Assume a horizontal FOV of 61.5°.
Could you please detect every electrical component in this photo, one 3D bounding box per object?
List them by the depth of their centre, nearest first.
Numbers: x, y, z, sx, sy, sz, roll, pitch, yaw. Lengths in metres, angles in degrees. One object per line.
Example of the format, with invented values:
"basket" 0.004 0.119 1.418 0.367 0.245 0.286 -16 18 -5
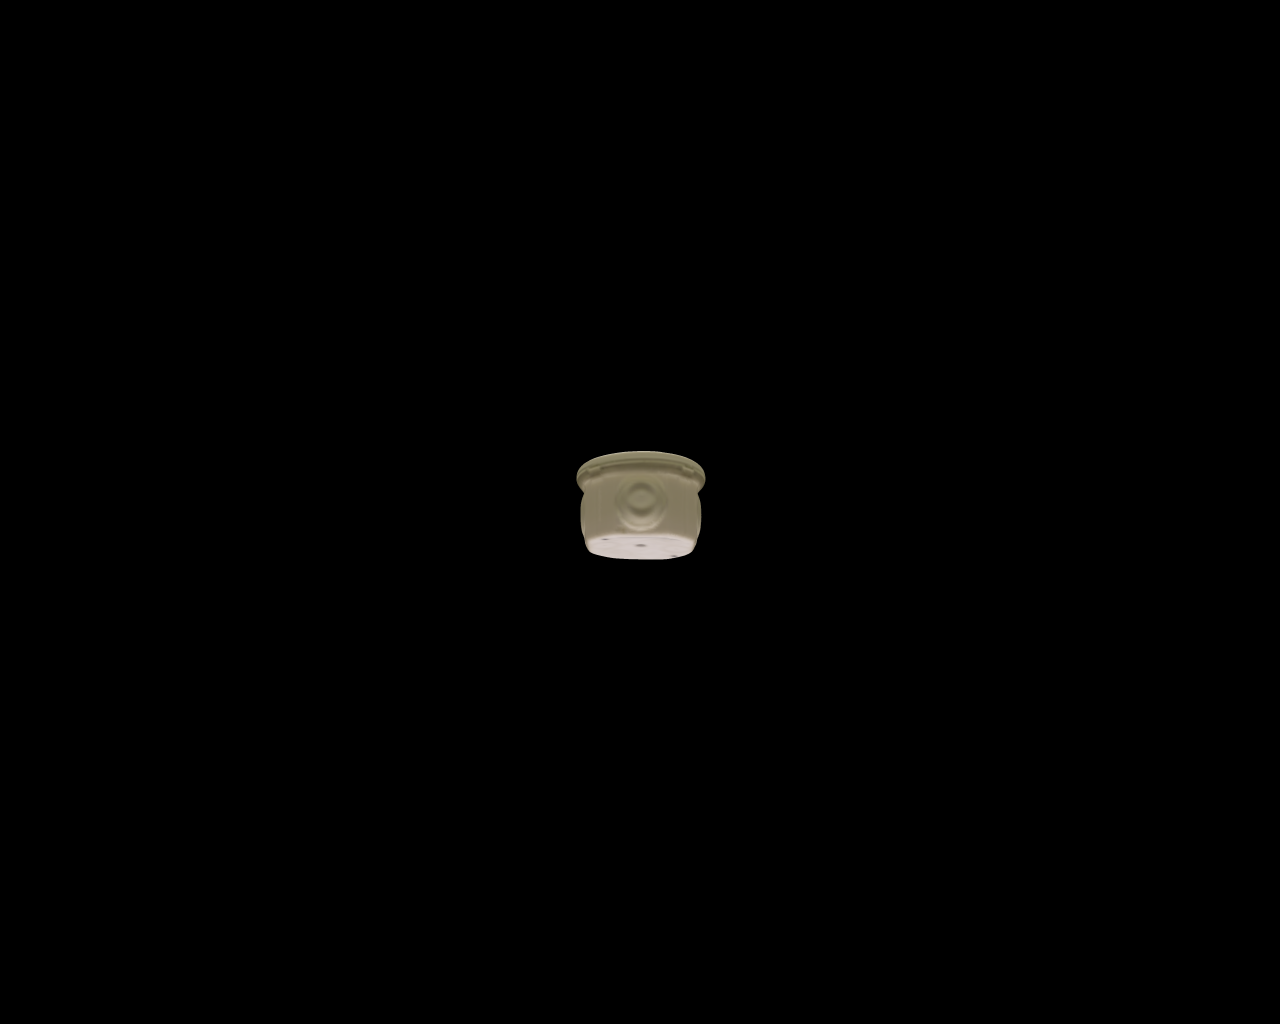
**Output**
"electrical component" 0.001 -0.003 0.650 0.080 0.051 0.080 0 -15 0
